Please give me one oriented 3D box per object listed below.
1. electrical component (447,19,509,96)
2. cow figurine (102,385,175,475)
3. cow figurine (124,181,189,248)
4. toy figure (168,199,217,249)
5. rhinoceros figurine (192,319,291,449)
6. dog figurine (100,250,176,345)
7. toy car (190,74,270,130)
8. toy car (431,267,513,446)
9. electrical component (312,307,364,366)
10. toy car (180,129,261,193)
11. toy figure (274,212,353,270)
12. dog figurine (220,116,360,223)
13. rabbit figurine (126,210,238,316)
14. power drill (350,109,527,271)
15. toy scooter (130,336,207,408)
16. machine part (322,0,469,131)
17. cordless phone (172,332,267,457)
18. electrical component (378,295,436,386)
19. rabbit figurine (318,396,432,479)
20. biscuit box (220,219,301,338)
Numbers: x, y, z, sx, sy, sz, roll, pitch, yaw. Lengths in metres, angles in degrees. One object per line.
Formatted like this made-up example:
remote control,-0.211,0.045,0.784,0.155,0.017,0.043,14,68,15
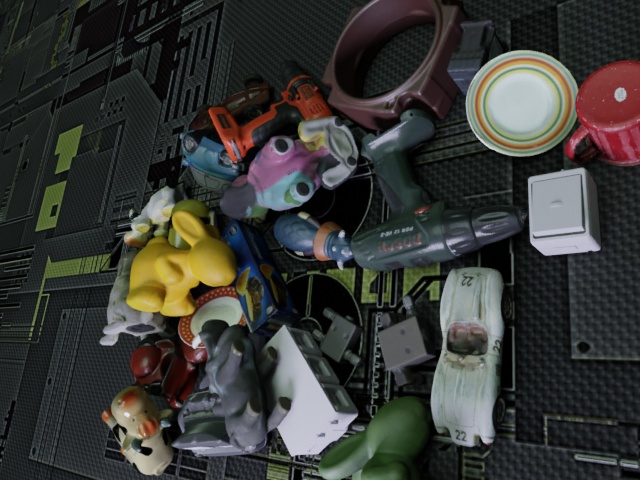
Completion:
electrical component,0.206,-0.219,0.710,0.048,0.074,0.119,12,84,40
cow figurine,-0.281,0.303,0.849,0.127,0.194,0.085,28,49,34
cow figurine,-0.336,-0.054,1.091,0.167,0.068,0.098,-28,52,24
toy figure,-0.241,0.015,0.973,0.082,0.089,0.180,10,79,38
rhinoceros figurine,-0.114,0.187,0.740,0.112,0.073,0.190,-49,51,29
dog figurine,-0.333,0.086,0.992,0.172,0.121,0.190,-28,57,40
toy car,-0.180,-0.252,1.050,0.202,0.053,0.089,-21,59,34
toy car,0.173,0.130,0.617,0.074,0.056,0.201,-2,72,39
electrical component,0.031,0.136,0.753,0.094,0.021,0.063,28,92,42
toy car,-0.181,-0.139,0.986,0.162,0.109,0.102,29,119,26
toy figure,-0.003,-0.004,0.808,0.155,0.064,0.058,18,48,37
dog figurine,-0.059,-0.098,0.860,0.219,0.191,0.108,-23,97,58
rabbit figurine,-0.202,0.040,0.859,0.173,0.121,0.162,-11,61,28
power drill,0.138,-0.065,0.711,0.232,0.086,0.207,-25,67,33
toy scooter,-0.258,0.223,0.909,0.184,0.075,0.135,-18,47,27
machine part,0.112,-0.267,0.795,0.202,0.087,0.201,23,88,40
cordless phone,-0.148,0.235,0.837,0.147,0.088,0.184,-18,52,33
electrical component,0.107,0.131,0.676,0.078,0.045,0.102,-36,54,26
rabbit figurine,0.086,0.270,0.621,0.159,0.121,0.170,-23,42,39
biscuit box,-0.104,0.058,0.864,0.059,0.062,0.203,-44,52,18
